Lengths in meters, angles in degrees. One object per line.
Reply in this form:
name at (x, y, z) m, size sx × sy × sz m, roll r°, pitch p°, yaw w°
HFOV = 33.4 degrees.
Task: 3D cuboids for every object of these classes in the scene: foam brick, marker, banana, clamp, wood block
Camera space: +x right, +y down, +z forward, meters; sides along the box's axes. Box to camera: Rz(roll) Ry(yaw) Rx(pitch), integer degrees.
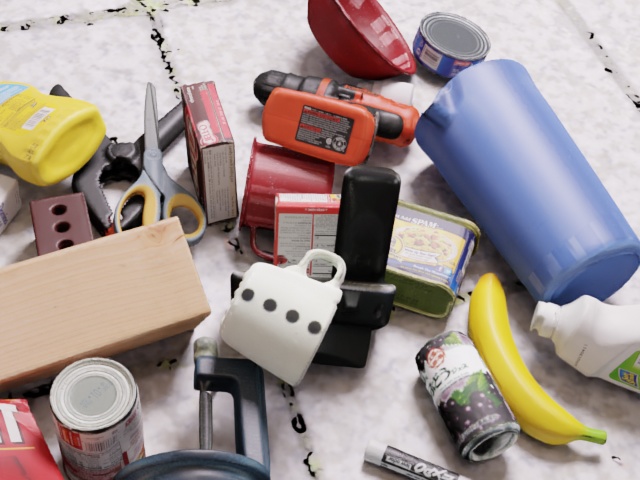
foam brick at (-0.237, 0.004, 0.992) m, size 0.053 × 0.051 × 0.078 m, roll -11°, pitch 51°, yaw -14°
marker at (0.095, 0.195, 0.881) m, size 0.121 × 0.020 × 0.020 m, roll 20°, pitch 51°, yaw 12°
banana at (0.173, 0.110, 0.952) m, size 0.069 × 0.037 × 0.198 m, roll -4°, pitch 49°, yaw -32°
clamp at (-0.209, -0.084, 1.079) m, size 0.164 × 0.036 × 0.210 m, roll 6°, pitch 52°, yaw 0°
wood block at (-0.210, 0.059, 0.906) m, size 0.205 × 0.090 × 0.091 m, roll -18°, pitch 82°, yaw -19°

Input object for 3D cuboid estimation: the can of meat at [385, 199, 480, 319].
can of meat at (0.091, 0.018, 1.007) m, size 0.102 × 0.057 × 0.083 m, roll 17°, pitch 53°, yaw 11°

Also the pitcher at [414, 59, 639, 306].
pitcher at (0.210, -0.049, 1.039) m, size 0.149 × 0.145 × 0.243 m, roll -24°, pitch 58°, yaw -8°

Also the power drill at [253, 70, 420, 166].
power drill at (0.002, -0.129, 1.069) m, size 0.184 × 0.057 × 0.187 m, roll 15°, pitch 17°, yaw 9°

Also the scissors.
scissors at (-0.146, -0.069, 1.044) m, size 0.096 × 0.016 × 0.201 m, roll 15°, pitch 55°, yaw -6°

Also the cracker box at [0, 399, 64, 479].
cracker box at (-0.257, 0.198, 0.741) m, size 0.163 × 0.072 × 0.214 m, roll 6°, pitch 27°, yaw -36°

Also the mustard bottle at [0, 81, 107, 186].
mustard bottle at (-0.310, -0.116, 1.066) m, size 0.192 × 0.058 × 0.096 m, roll 20°, pitch 57°, yaw 33°

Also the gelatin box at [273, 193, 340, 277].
gelatin box at (-0.007, 0.001, 0.991) m, size 0.073 × 0.089 × 0.030 m, roll 1°, pitch 28°, yaw -4°

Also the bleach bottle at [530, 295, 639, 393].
bleach bottle at (0.310, 0.098, 0.926) m, size 0.251 × 0.103 × 0.068 m, roll 17°, pitch 45°, yaw 8°

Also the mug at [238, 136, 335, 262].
mug at (-0.033, -0.036, 1.030) m, size 0.081 × 0.093 × 0.117 m, roll 10°, pitch 80°, yaw -3°

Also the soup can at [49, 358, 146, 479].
soup can at (-0.174, 0.148, 0.842) m, size 0.068 × 0.102 × 0.068 m, roll 2°, pitch 50°, yaw -3°

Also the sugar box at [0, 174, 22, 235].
sugar box at (-0.362, 0.000, 0.990) m, size 0.093 × 0.048 × 0.176 m, roll 19°, pitch 47°, yaw 10°

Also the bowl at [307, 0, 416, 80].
bowl at (0.036, -0.233, 1.185) m, size 0.162 × 0.055 × 0.162 m, roll 42°, pitch 25°, yaw -25°

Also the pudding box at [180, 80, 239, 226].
pudding box at (-0.107, -0.084, 1.038) m, size 0.039 × 0.113 × 0.090 m, roll -12°, pitch 51°, yaw -9°

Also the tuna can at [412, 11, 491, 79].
tuna can at (0.150, -0.222, 1.221) m, size 0.086 × 0.034 × 0.086 m, roll 10°, pitch 46°, yaw -11°
